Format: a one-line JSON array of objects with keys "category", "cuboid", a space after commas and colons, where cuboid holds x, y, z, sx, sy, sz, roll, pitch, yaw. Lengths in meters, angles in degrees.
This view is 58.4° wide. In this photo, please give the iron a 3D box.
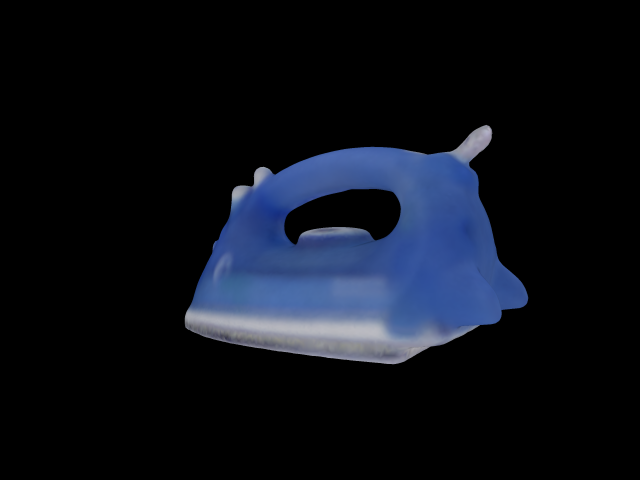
[{"category": "iron", "cuboid": [0.004, 0.001, 0.400, 0.257, 0.141, 0.119, 0, 0, 29]}]
